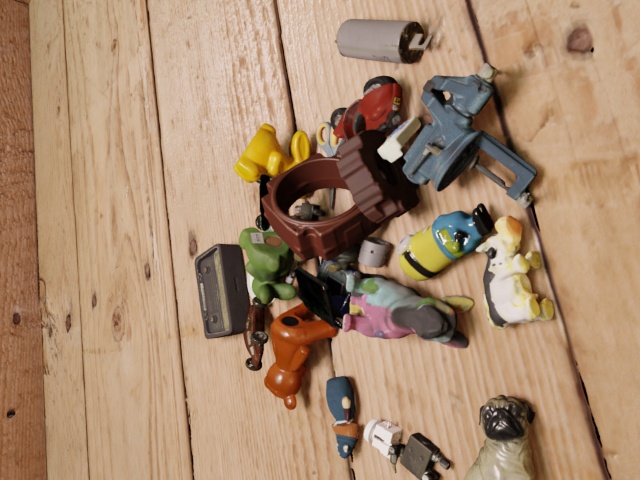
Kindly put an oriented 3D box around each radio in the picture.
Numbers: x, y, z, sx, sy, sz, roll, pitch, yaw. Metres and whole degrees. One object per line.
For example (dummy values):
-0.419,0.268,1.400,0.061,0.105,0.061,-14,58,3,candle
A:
-0.250,0.133,1.376,0.131,0.073,0.229,-24,69,42,radio

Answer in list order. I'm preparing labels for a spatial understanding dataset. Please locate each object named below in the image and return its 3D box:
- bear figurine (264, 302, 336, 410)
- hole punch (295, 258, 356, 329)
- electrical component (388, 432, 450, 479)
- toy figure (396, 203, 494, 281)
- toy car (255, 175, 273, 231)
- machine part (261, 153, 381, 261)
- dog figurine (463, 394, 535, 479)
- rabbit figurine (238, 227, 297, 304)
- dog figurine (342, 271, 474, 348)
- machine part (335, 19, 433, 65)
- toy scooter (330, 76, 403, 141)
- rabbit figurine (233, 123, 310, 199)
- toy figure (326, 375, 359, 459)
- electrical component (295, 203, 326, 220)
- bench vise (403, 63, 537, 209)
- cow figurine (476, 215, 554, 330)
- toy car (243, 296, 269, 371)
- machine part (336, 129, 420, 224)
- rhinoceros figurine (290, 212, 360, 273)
-0.050,0.250,1.153,0.120,0.132,0.195,28,125,45,bear figurine
0.018,0.101,1.108,0.142,0.092,0.115,27,137,41,hole punch
0.170,0.388,0.943,0.102,0.045,0.078,37,114,41,electrical component
0.208,0.007,0.911,0.180,0.082,0.089,-29,66,38,toy figure
-0.116,-0.101,1.271,0.073,0.056,0.201,-14,75,51,toy car
0.005,-0.070,1.038,0.202,0.201,0.087,44,160,40,machine part
0.261,0.348,0.831,0.172,0.121,0.190,-27,54,38,dog figurine
-0.106,0.073,1.200,0.159,0.121,0.170,-122,31,-44,rabbit figurine
0.154,0.126,0.949,0.219,0.191,0.108,9,91,12,dog figurine
0.114,-0.384,1.040,0.244,0.079,0.079,27,106,43,machine part
0.095,-0.224,1.049,0.184,0.075,0.135,-28,67,45,toy scooter
-0.086,-0.166,1.195,0.162,0.173,0.122,-55,7,-16,rabbit figurine
0.047,0.350,1.064,0.058,0.064,0.154,-11,82,7,toy figure
-0.025,-0.049,1.196,0.094,0.021,0.063,13,96,45,electrical component
0.253,-0.150,0.858,0.241,0.129,0.223,42,108,17,bench vise
0.289,0.051,0.836,0.098,0.068,0.167,-27,67,47,cow figurine
-0.148,0.210,1.222,0.202,0.053,0.089,-99,24,-62,toy car
0.108,-0.116,0.957,0.056,0.179,0.179,-31,65,36,machine part
-0.002,-0.003,1.109,0.191,0.112,0.073,22,126,32,rhinoceros figurine
